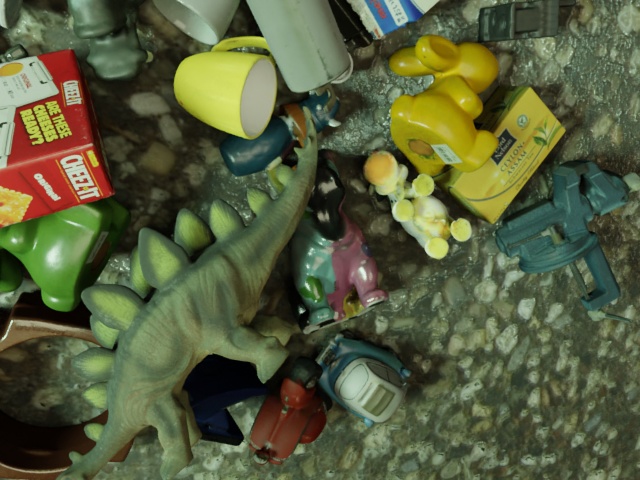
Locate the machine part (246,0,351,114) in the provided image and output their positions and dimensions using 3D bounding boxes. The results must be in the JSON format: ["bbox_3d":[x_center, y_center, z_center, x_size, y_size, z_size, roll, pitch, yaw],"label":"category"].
[{"bbox_3d":[-0.032,-0.242,0.546,0.079,0.079,0.243,-35,124,-7],"label":"machine part"}]

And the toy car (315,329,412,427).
[{"bbox_3d":[0.070,0.206,0.778,0.161,0.103,0.109,37,91,-29],"label":"toy car"}]

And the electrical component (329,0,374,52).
[{"bbox_3d":[0.026,-0.274,0.637,0.102,0.045,0.078,37,63,-29],"label":"electrical component"}]

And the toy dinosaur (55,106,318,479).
[{"bbox_3d":[-0.122,0.070,0.564,0.198,0.105,0.471,43,79,-7],"label":"toy dinosaur"}]

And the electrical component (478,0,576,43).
[{"bbox_3d":[0.278,-0.290,0.711,0.119,0.075,0.047,-11,110,-20],"label":"electrical component"}]

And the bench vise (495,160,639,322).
[{"bbox_3d":[0.397,0.006,0.816,0.224,0.129,0.240,-29,98,-2],"label":"bench vise"}]

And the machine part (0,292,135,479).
[{"bbox_3d":[-0.309,0.172,0.631,0.201,0.087,0.201,17,100,-23],"label":"machine part"}]

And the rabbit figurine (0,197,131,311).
[{"bbox_3d":[-0.314,-0.009,0.569,0.170,0.121,0.159,27,96,-5],"label":"rabbit figurine"}]

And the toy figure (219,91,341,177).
[{"bbox_3d":[-0.046,-0.132,0.647,0.154,0.058,0.064,-31,118,-12],"label":"toy figure"}]

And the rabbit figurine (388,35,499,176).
[{"bbox_3d":[0.160,-0.189,0.693,0.162,0.122,0.173,40,76,-18],"label":"rabbit figurine"}]

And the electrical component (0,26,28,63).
[{"bbox_3d":[-0.348,-0.183,0.534,0.094,0.021,0.063,-34,116,-8],"label":"electrical component"}]

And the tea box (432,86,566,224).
[{"bbox_3d":[0.250,-0.121,0.757,0.098,0.068,0.169,35,94,-27],"label":"tea box"}]

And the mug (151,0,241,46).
[{"bbox_3d":[-0.125,-0.280,0.562,0.109,0.081,0.107,34,82,-20],"label":"mug"}]

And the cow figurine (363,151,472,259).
[{"bbox_3d":[0.121,-0.054,0.727,0.068,0.098,0.167,-43,98,3],"label":"cow figurine"}]

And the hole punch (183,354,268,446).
[{"bbox_3d":[-0.141,0.187,0.678,0.115,0.142,0.092,25,99,-40],"label":"hole punch"}]

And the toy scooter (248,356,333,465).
[{"bbox_3d":[-0.041,0.241,0.711,0.135,0.075,0.183,-58,160,-28],"label":"toy scooter"}]

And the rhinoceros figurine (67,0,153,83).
[{"bbox_3d":[-0.216,-0.251,0.520,0.073,0.112,0.190,-8,98,-1],"label":"rhinoceros figurine"}]

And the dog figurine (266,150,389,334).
[{"bbox_3d":[-0.001,-0.002,0.688,0.108,0.191,0.219,-14,78,-13],"label":"dog figurine"}]
